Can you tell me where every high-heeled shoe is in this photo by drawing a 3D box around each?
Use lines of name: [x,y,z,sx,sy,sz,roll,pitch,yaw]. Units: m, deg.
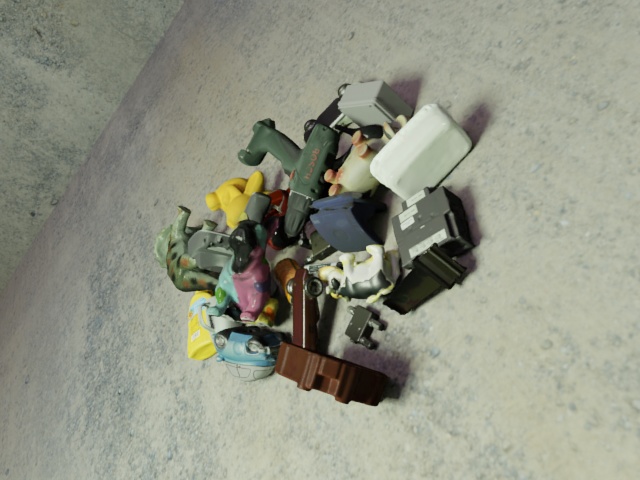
high-heeled shoe: [0.057,-0.126,1.116,0.145,0.086,0.248,29,111,22]

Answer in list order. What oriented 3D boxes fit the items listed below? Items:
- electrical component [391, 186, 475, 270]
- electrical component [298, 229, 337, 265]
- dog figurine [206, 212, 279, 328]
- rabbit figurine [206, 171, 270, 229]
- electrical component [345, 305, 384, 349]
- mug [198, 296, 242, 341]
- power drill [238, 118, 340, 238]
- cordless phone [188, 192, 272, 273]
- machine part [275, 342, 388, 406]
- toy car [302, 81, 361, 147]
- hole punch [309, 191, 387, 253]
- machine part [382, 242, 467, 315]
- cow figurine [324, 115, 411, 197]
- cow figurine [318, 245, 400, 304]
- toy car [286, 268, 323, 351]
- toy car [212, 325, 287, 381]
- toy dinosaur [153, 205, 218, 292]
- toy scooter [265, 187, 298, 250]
electrical component: [0.183,-0.023,0.892,0.115,0.058,0.134,-31,46,31]
electrical component: [-0.001,-0.003,1.101,0.102,0.045,0.078,-28,47,36]
dog figurine: [-0.135,0.057,1.075,0.109,0.191,0.219,9,78,19]
rabbit figurine: [-0.183,-0.085,1.305,0.162,0.121,0.173,-32,21,3]
electrical component: [0.072,0.150,0.941,0.094,0.021,0.063,26,89,52]
mug: [-0.220,0.182,1.195,0.081,0.109,0.107,-29,61,29]
power drill: [-0.072,-0.146,1.099,0.208,0.086,0.232,34,100,35]
cordless phone: [-0.185,-0.023,1.135,0.184,0.146,0.089,-66,30,15]
machine part: [0.016,0.212,0.850,0.180,0.179,0.056,7,76,51]
toy car: [0.034,-0.275,1.223,0.201,0.056,0.074,-42,48,26]
hole punch: [0.052,-0.032,1.008,0.142,0.115,0.092,-7,71,47]
machine part: [0.160,0.068,0.847,0.139,0.084,0.039,-47,14,31]
cow figurine: [0.112,-0.148,1.006,0.195,0.127,0.086,-51,38,26]
cow figurine: [0.066,0.074,0.962,0.167,0.068,0.098,-22,58,41]
toy car: [-0.025,0.153,0.993,0.089,0.053,0.202,-14,75,63]
toy car: [-0.139,0.231,1.082,0.162,0.109,0.102,4,94,38]
toy dinosaur: [-0.327,0.054,1.340,0.192,0.131,0.405,-59,31,21]
toy scooter: [-0.089,-0.064,1.217,0.135,0.075,0.184,3,67,51]
